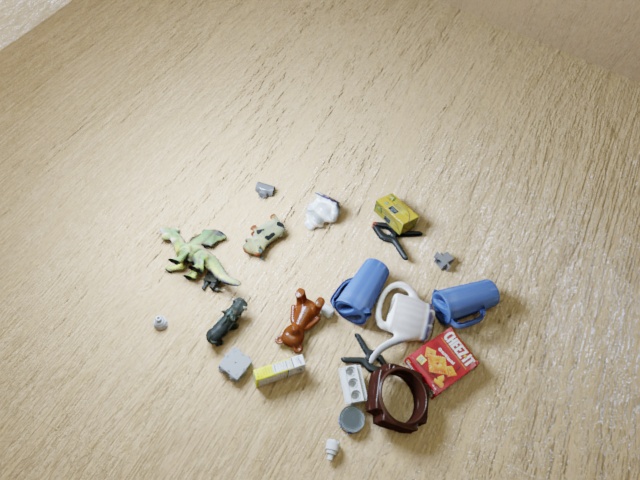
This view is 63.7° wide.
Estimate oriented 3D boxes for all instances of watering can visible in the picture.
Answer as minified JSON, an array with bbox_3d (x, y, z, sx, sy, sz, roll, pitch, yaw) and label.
[{"bbox_3d":[0.305,0.318,1.894,0.224,0.102,0.355,17,58,3],"label":"watering can"}]

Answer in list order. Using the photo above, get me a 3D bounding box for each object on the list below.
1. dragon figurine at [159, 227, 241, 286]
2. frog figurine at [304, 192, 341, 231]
[{"bbox_3d":[-0.446,0.040,1.978,0.411,0.119,0.248,16,49,10],"label":"dragon figurine"},{"bbox_3d":[0.007,-0.108,2.143,0.137,0.123,0.159,26,95,0],"label":"frog figurine"}]
